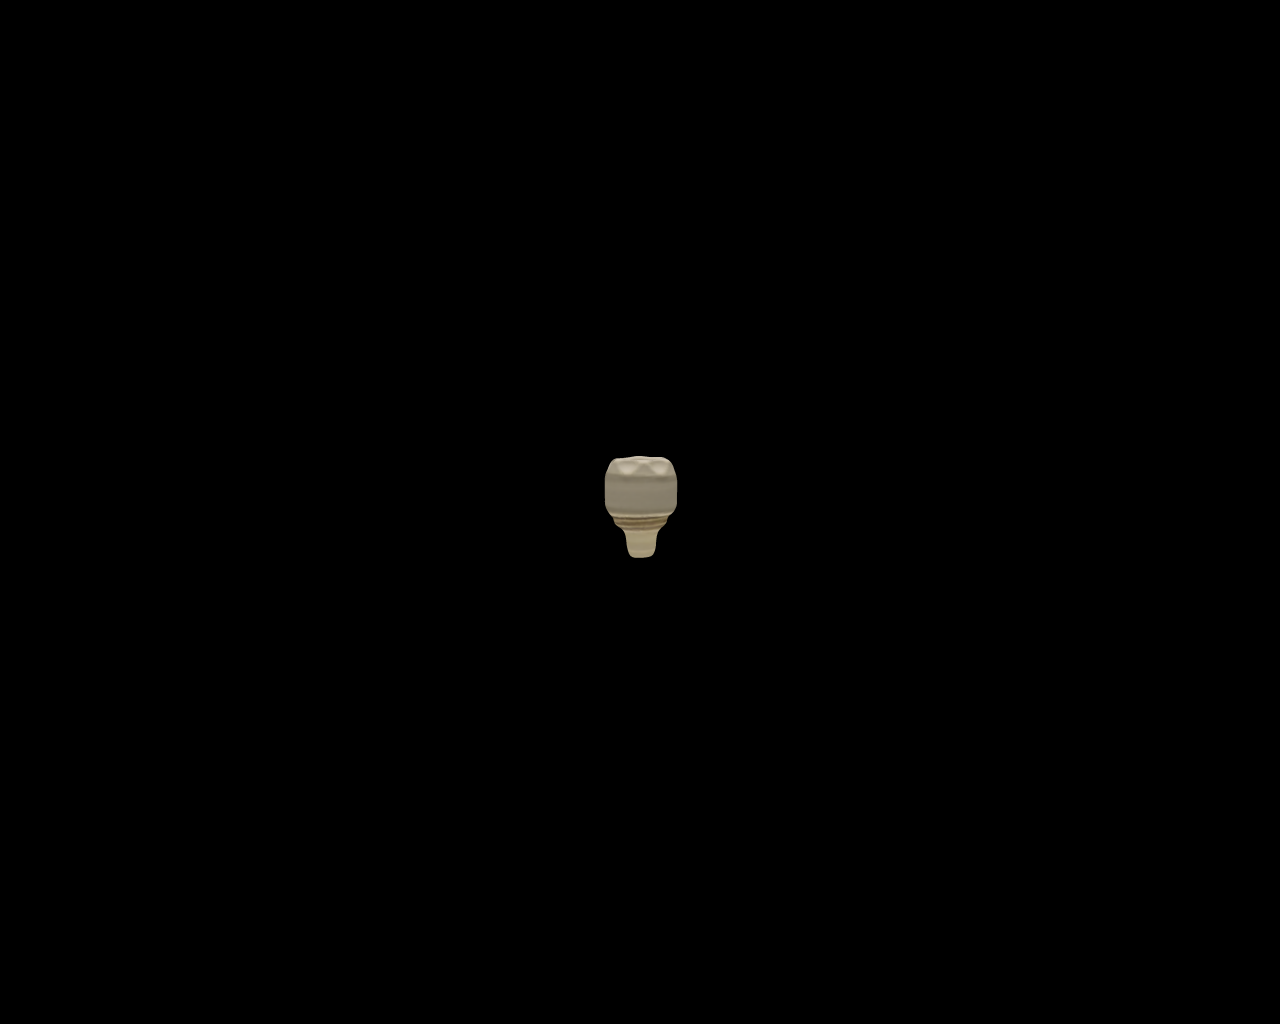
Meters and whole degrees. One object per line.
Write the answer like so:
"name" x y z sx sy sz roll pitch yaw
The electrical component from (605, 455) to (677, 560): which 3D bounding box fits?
"electrical component" 0.001 -0.003 0.650 0.043 0.062 0.043 0 7 0
